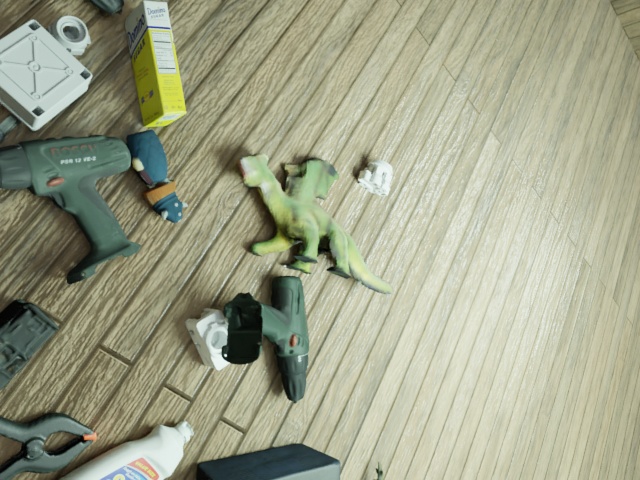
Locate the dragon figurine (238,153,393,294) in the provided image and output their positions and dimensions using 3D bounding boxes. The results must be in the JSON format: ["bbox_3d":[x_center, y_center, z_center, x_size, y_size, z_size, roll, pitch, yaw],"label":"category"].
[{"bbox_3d":[0.003,-0.051,1.006,0.407,0.247,0.121,22,-25,-36],"label":"dragon figurine"}]
